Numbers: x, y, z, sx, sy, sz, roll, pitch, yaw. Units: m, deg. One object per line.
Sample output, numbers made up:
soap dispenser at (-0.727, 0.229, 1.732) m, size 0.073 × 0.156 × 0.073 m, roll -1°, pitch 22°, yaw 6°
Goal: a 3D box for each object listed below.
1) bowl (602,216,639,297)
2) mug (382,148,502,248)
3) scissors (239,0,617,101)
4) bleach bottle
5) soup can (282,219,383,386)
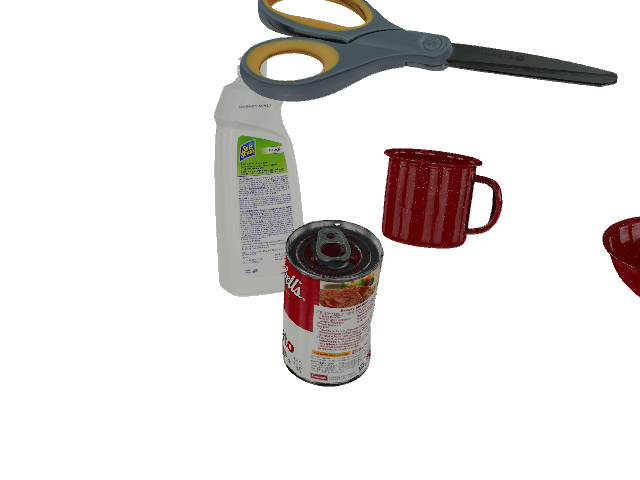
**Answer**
bowl at (0.385, 0.029, 1.158) m, size 0.162 × 0.055 × 0.162 m, roll 0°, pitch 26°, yaw 0°
mug at (0.113, -0.038, 1.008) m, size 0.117 × 0.081 × 0.093 m, roll 10°, pitch 12°, yaw 17°
scissors at (0.043, -0.090, 0.565) m, size 0.202 × 0.096 × 0.016 m, roll 25°, pitch -32°, yaw 23°
bleach bottle at (-0.063, -0.070, 1.147) m, size 0.102 × 0.251 × 0.068 m, roll -8°, pitch 17°, yaw -25°
soup can at (0.007, 0.045, 0.764) m, size 0.068 × 0.102 × 0.068 m, roll 2°, pitch 37°, yaw -2°
